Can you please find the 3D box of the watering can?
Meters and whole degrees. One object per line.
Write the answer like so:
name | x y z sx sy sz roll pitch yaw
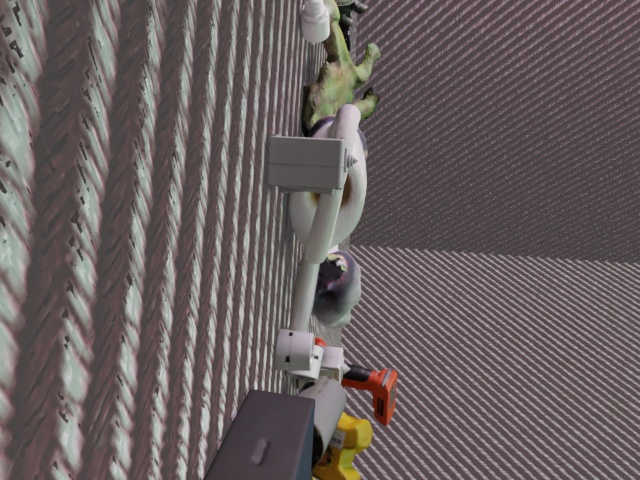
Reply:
watering can | 0.002 -0.037 0.742 0.229 0.104 0.340 -81 -175 -60

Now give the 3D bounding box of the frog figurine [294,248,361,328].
frog figurine | 0.020 0.092 0.900 0.156 0.122 0.140 66 6 -54

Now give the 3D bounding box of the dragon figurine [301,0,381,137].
dragon figurine | 0.013 -0.220 0.891 0.246 0.122 0.404 -38 131 -60
